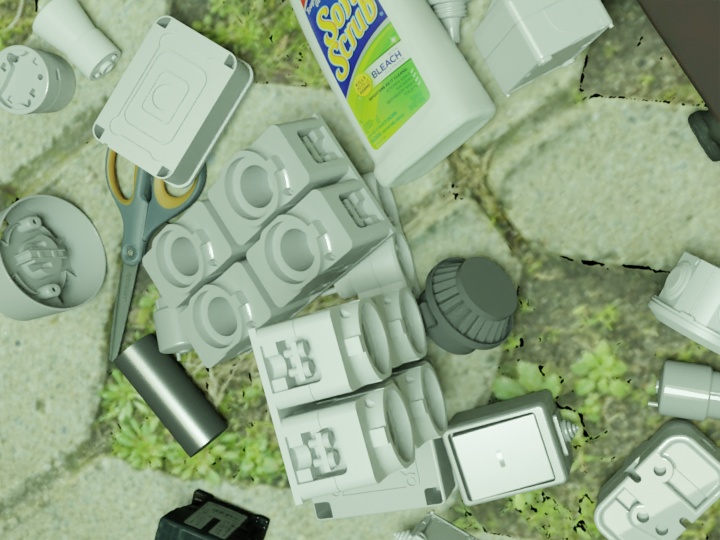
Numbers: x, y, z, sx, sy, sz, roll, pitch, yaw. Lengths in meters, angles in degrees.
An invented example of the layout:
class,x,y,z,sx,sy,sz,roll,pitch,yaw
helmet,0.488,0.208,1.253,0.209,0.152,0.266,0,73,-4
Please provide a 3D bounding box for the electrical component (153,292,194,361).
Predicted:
class,x,y,z,sx,sy,sz,roll,pitch,yaw
electrical component,-0.149,0.033,0.879,0.040,0.040,0.078,-15,78,17

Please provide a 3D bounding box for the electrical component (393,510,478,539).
class,x,y,z,sx,sy,sz,roll,pitch,yaw
electrical component,0.064,0.236,0.830,0.096,0.062,0.061,29,103,11

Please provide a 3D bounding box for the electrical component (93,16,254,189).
class,x,y,z,sx,sy,sz,roll,pitch,yaw
electrical component,-0.143,-0.129,0.840,0.078,0.057,0.113,32,93,9

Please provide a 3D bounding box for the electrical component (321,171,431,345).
class,x,y,z,sx,sy,sz,roll,pitch,yaw
electrical component,0.000,0.000,0.826,0.074,0.052,0.138,-16,92,17

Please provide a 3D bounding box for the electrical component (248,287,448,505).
class,x,y,z,sx,sy,sz,roll,pitch,yaw
electrical component,0.003,0.073,0.704,0.060,0.186,0.105,-16,89,17

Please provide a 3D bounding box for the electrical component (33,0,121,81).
class,x,y,z,sx,sy,sz,roll,pitch,yaw
electrical component,-0.228,-0.186,0.876,0.065,0.044,0.044,45,106,2

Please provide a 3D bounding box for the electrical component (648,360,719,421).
class,x,y,z,sx,sy,sz,roll,pitch,yaw
electrical component,0.249,0.089,0.772,0.078,0.040,0.040,8,98,14

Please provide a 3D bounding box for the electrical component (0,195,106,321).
class,x,y,z,sx,sy,sz,roll,pitch,yaw
electrical component,-0.265,-0.009,0.879,0.064,0.099,0.099,-20,91,23

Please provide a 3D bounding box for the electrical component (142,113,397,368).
class,x,y,z,sx,sy,sz,roll,pitch,yaw
electrical component,-0.077,-0.017,0.805,0.186,0.060,0.105,-40,79,37

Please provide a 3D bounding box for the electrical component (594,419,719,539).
class,x,y,z,sx,sy,sz,roll,pitch,yaw
electrical component,0.218,0.157,0.779,0.054,0.059,0.095,43,105,8

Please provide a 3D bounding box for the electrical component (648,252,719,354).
class,x,y,z,sx,sy,sz,roll,pitch,yaw
electrical component,0.246,0.026,0.746,0.080,0.080,0.051,30,98,11

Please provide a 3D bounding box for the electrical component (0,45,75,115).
class,x,y,z,sx,sy,sz,roll,pitch,yaw
electrical component,-0.269,-0.155,0.887,0.055,0.047,0.055,2,97,16

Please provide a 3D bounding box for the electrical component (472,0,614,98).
class,x,y,z,sx,sy,sz,roll,pitch,yaw
electrical component,0.122,-0.169,0.755,0.062,0.096,0.061,-29,88,-12

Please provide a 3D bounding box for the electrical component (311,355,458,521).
class,x,y,z,sx,sy,sz,roll,pitch,yaw
electrical component,0.011,0.131,0.836,0.109,0.056,0.108,-11,93,17

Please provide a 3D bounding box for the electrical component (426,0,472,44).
class,x,y,z,sx,sy,sz,roll,pitch,yaw
electrical component,0.066,-0.198,0.794,0.035,0.035,0.061,-3,98,16

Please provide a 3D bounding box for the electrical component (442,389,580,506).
class,x,y,z,sx,sy,sz,roll,pitch,yaw
electrical component,0.116,0.132,0.804,0.096,0.061,0.061,-18,91,17
